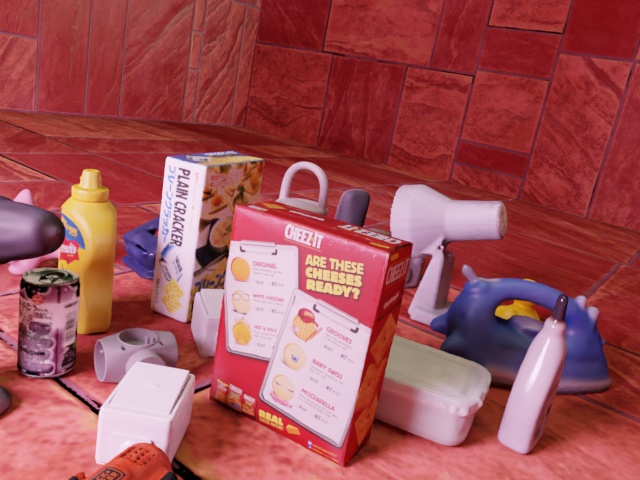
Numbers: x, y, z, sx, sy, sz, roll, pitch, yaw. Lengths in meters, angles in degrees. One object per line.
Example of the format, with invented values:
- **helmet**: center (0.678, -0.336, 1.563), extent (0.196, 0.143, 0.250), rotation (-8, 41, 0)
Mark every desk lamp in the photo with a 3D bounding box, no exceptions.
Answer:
- **desk lamp**: center (0.205, 0.027, 0.919), extent (0.202, 0.213, 0.118), rotation (19, 17, 28)

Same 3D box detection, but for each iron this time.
- **iron**: center (0.290, 0.119, 0.782), extent (0.258, 0.141, 0.118), rotation (10, 15, -3)

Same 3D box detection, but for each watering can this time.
- **watering can**: center (-0.038, -0.047, 1.060), extent (0.101, 0.194, 0.173), rotation (11, 15, 4)

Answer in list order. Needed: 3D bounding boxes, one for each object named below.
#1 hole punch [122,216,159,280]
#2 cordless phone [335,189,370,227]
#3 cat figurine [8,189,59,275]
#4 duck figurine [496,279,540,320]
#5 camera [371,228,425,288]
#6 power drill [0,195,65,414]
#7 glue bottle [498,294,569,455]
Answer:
- **hole punch**: center (-0.255, 0.006, 0.917), extent (0.101, 0.091, 0.108), rotation (-5, 22, -45)
- **cordless phone**: center (0.008, 0.003, 0.926), extent (0.148, 0.185, 0.093), rotation (0, 18, -34)
- **cat figurine**: center (-0.410, -0.013, 0.826), extent (0.128, 0.118, 0.067), rotation (1, 18, -32)
- **duck figurine**: center (0.338, 0.108, 0.961), extent (0.077, 0.086, 0.105), rotation (23, 20, 39)
- **camera**: center (0.104, 0.025, 1.073), extent (0.144, 0.101, 0.136), rotation (-1, 19, -37)
- **power drill**: center (-0.315, 0.051, 0.488), extent (0.229, 0.208, 0.076), rotation (15, 16, 17)
- **glue bottle**: center (0.238, 0.139, 0.614), extent (0.037, 0.173, 0.078), rotation (21, 18, 34)
